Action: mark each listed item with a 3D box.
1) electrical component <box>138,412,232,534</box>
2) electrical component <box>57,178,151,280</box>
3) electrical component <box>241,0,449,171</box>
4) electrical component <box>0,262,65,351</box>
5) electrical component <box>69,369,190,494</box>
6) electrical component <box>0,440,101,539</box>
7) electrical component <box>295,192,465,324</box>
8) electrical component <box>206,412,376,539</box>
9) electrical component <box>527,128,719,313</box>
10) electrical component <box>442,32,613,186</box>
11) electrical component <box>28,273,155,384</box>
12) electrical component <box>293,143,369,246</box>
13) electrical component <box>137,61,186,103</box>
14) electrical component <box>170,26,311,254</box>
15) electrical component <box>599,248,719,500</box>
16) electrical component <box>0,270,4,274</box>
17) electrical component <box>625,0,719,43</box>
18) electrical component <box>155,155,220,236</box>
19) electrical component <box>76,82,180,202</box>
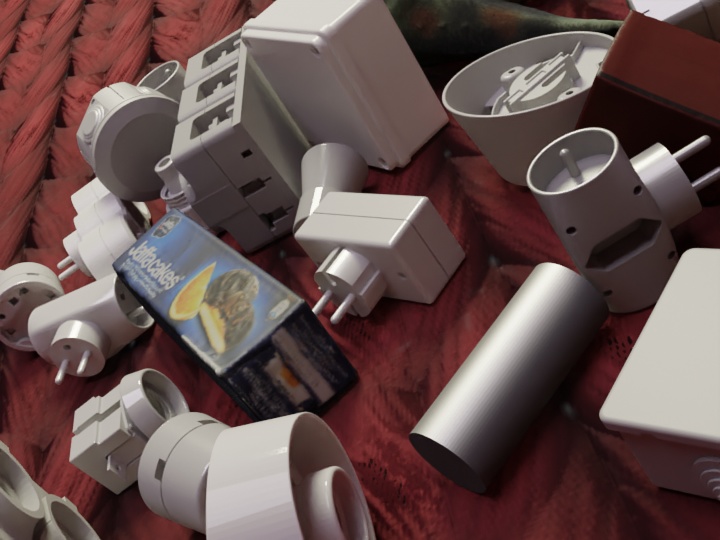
[{"bbox_3d":[-0.073,0.102,0.531,0.047,0.055,0.055,11,55,45],"label":"electrical component"},{"bbox_3d":[-0.196,-0.019,0.804,0.074,0.052,0.138,-35,32,2],"label":"electrical component"},{"bbox_3d":[-0.011,-0.129,0.714,0.056,0.108,0.109,-44,33,-16],"label":"electrical component"},{"bbox_3d":[-0.244,0.025,0.793,0.055,0.055,0.047,-38,29,-2],"label":"electrical component"},{"bbox_3d":[-0.130,0.089,0.612,0.055,0.048,0.066,-37,31,14],"label":"electrical component"},{"bbox_3d":[-0.164,0.156,0.500,0.060,0.105,0.186,-39,32,-4],"label":"electrical component"},{"bbox_3d":[0.000,0.000,0.596,0.083,0.047,0.075,8,53,48],"label":"electrical component"},{"bbox_3d":[-0.032,0.110,0.444,0.064,0.099,0.099,-20,35,14],"label":"electrical component"},{"bbox_3d":[0.127,-0.031,0.486,0.079,0.077,0.043,-32,32,8],"label":"electrical component"},{"bbox_3d":[0.104,-0.096,0.603,0.099,0.064,0.099,-25,34,18],"label":"electrical component"},{"bbox_3d":[-0.183,0.044,0.718,0.077,0.044,0.079,-22,35,23],"label":"electrical component"},{"bbox_3d":[-0.020,-0.043,0.677,0.044,0.044,0.065,-17,42,28],"label":"electrical component"},{"bbox_3d":[-0.133,-0.117,0.845,0.044,0.077,0.079,-40,32,-5],"label":"electrical component"},{"bbox_3d":[-0.081,-0.092,0.753,0.062,0.089,0.150,-27,34,16],"label":"electrical component"},{"bbox_3d":[0.151,0.041,0.397,0.100,0.048,0.099,4,50,46],"label":"electrical component"},{"bbox_3d":[-0.276,0.024,0.840,0.046,0.040,0.040,20,62,47],"label":"electrical component"},{"bbox_3d":[0.176,-0.137,0.566,0.061,0.096,0.061,-26,63,17],"label":"electrical component"},{"bbox_3d":[-0.121,-0.054,0.767,0.043,0.062,0.043,-25,34,18],"label":"electrical component"},{"bbox_3d":[-0.163,-0.094,0.784,0.080,0.080,0.051,-42,43,-8],"label":"electrical component"}]
